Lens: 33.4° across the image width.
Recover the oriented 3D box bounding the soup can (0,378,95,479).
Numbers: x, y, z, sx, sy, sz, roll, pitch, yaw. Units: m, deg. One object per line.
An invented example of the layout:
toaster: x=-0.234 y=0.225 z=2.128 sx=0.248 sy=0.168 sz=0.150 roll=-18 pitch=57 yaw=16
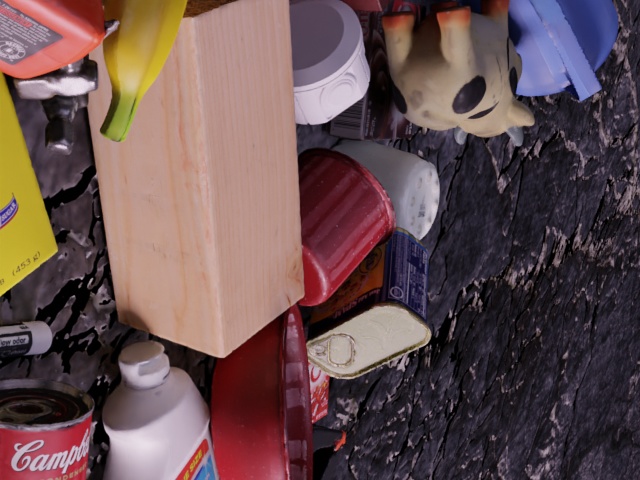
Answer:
soup can: x=-0.164 y=0.136 z=0.589 sx=0.068 sy=0.069 sz=0.102 roll=-11 pitch=112 yaw=-57

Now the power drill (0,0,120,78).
power drill: x=-0.141 y=-0.176 z=0.438 sx=0.184 sy=0.057 sz=0.187 roll=27 pitch=57 yaw=-43

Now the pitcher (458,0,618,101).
pitcher: x=0.173 y=-0.233 z=0.929 sx=0.242 sy=0.149 sz=0.145 roll=42 pitch=67 yaw=-53

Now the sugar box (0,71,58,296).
sugar box: x=-0.186 y=-0.048 z=0.495 sx=0.093 sy=0.048 sz=0.176 roll=-47 pitch=141 yaw=-44

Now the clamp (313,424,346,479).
clamp: x=-0.031 y=0.211 z=0.870 sx=0.171 sy=0.039 sz=0.120 roll=-23 pitch=122 yaw=-54

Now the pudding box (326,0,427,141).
pudding box: x=0.046 y=-0.137 z=0.854 sx=0.089 sy=0.039 sz=0.113 roll=-11 pitch=112 yaw=-58

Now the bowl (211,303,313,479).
bowl: x=-0.040 y=0.122 z=0.735 sx=0.162 sy=0.055 sz=0.162 roll=-4 pitch=90 yaw=-85

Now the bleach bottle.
bleach bottle: x=-0.107 y=0.187 z=0.711 sx=0.102 sy=0.068 sz=0.251 roll=-37 pitch=130 yaw=-50

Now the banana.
banana: x=-0.089 y=-0.138 z=0.527 sx=0.037 sy=0.070 sz=0.198 roll=26 pitch=40 yaw=-27

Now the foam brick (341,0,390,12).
foam brick: x=0.034 y=-0.214 z=0.790 sx=0.078 sy=0.051 sz=0.053 roll=-58 pitch=145 yaw=-27

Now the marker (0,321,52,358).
marker: x=-0.190 y=0.056 z=0.559 sx=0.120 sy=0.020 sz=0.020 roll=0 pitch=102 yaw=-59

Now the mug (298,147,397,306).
mug: x=-0.005 y=0.001 z=0.785 sx=0.081 sy=0.093 sz=0.117 roll=-47 pitch=156 yaw=-32

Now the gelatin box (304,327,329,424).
gelatin box: x=-0.025 y=0.117 z=0.849 sx=0.089 sy=0.030 sz=0.073 roll=-22 pitch=119 yaw=-55

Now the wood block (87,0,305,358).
wood block: x=-0.074 y=-0.048 z=0.641 sx=0.090 sy=0.090 sz=0.206 roll=-36 pitch=132 yaw=-47

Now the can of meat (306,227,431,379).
can of meat: x=0.037 y=0.048 z=0.831 sx=0.057 sy=0.102 sz=0.084 roll=37 pitch=40 yaw=-29
